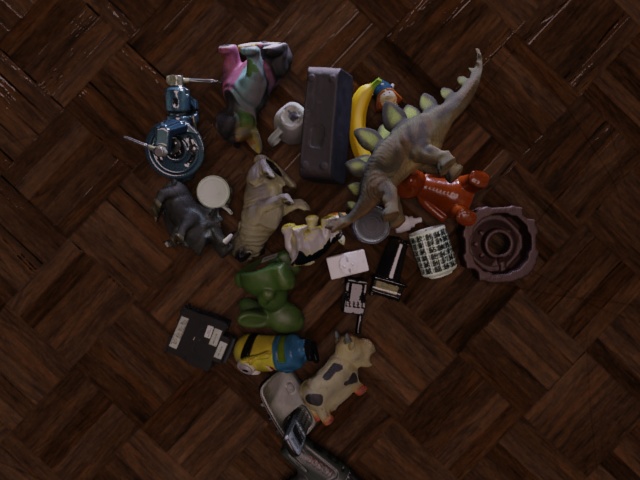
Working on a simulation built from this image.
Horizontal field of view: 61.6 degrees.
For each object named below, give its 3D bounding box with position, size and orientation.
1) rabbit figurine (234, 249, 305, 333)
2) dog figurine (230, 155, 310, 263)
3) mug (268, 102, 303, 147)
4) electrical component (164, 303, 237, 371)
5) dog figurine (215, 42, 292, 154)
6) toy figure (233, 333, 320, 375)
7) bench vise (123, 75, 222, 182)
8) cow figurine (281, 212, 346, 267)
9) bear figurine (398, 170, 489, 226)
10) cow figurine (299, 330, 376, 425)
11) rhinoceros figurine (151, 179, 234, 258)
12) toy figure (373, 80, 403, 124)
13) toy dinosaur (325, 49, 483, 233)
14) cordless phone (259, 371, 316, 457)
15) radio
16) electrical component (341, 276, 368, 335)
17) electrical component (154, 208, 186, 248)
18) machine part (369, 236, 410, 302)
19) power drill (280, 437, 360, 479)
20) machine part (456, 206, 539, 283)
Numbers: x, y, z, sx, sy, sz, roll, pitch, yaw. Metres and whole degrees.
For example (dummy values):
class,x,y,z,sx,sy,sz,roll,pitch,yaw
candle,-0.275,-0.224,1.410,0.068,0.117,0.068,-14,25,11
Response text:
class,x,y,z,sx,sy,sz,roll,pitch,yaw
rabbit figurine,-0.100,0.130,1.130,0.159,0.121,0.170,-22,106,3
dog figurine,-0.143,-0.065,1.140,0.190,0.121,0.172,-39,58,17
mug,-0.068,-0.242,1.125,0.109,0.107,0.081,-36,90,-2
electrical component,-0.251,0.212,1.155,0.134,0.058,0.115,25,92,-1
dog figurine,-0.140,-0.296,1.125,0.109,0.191,0.219,20,120,33
toy figure,-0.094,0.236,1.134,0.180,0.089,0.082,-11,130,14
bench vise,-0.288,-0.215,1.068,0.129,0.241,0.223,12,107,-5
cow figurine,0.000,-0.003,1.121,0.167,0.068,0.098,-19,108,-41
bear figurine,0.230,-0.112,1.122,0.196,0.132,0.120,20,93,-7
cow figurine,0.039,0.279,1.139,0.195,0.085,0.127,-38,102,-19
rhinoceros figurine,-0.257,-0.036,1.093,0.112,0.073,0.190,-42,93,-28
toy figure,0.156,-0.275,1.153,0.064,0.058,0.154,-22,90,-26
toy dinosaur,0.181,-0.184,1.052,0.471,0.105,0.199,-41,68,-3
cordless phone,-0.074,0.354,1.097,0.089,0.184,0.146,-29,92,4
radio,0.014,-0.231,1.100,0.073,0.131,0.229,5,95,16
electrical component,0.071,0.139,1.151,0.048,0.075,0.119,9,93,-2
electrical component,-0.320,-0.030,1.147,0.045,0.078,0.102,-21,97,-28
machine part,0.157,0.060,1.168,0.084,0.039,0.138,13,93,7
power drill,-0.024,0.550,1.153,0.232,0.086,0.207,45,94,0
machine part,0.382,0.008,1.160,0.179,0.056,0.179,0,92,-2
